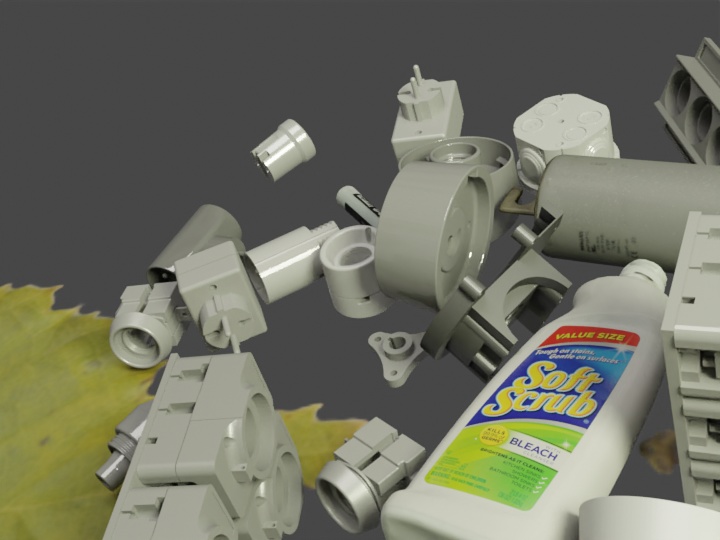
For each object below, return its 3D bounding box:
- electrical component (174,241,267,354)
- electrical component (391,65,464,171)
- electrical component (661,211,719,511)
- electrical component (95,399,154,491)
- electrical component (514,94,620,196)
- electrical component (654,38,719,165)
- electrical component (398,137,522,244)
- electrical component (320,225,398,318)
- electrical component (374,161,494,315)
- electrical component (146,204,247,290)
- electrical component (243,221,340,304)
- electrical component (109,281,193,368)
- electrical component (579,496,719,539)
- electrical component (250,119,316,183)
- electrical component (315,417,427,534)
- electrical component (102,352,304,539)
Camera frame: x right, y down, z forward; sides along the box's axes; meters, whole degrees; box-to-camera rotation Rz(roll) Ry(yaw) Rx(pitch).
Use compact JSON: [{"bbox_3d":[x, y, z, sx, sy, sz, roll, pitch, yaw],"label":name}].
[{"bbox_3d":[-0.099,0.031,0.787,0.047,0.065,0.076,-21,39,-2],"label":"electrical component"},{"bbox_3d":[0.054,-0.136,0.910,0.047,0.075,0.083,-5,41,17],"label":"electrical component"},{"bbox_3d":[0.205,0.055,0.569,0.062,0.150,0.089,3,44,26],"label":"electrical component"},{"bbox_3d":[-0.149,0.120,0.721,0.043,0.043,0.062,22,56,39],"label":"electrical component"},{"bbox_3d":[0.161,-0.096,0.840,0.080,0.051,0.080,-11,40,10],"label":"electrical component"},{"bbox_3d":[0.274,-0.106,0.790,0.063,0.078,0.121,6,37,-15],"label":"electrical component"},{"bbox_3d":[0.077,-0.063,0.845,0.099,0.064,0.099,-7,28,4],"label":"electrical component"},{"bbox_3d":[0.000,0.000,0.797,0.055,0.047,0.055,-11,40,10],"label":"electrical component"},{"bbox_3d":[0.047,-0.025,0.753,0.060,0.108,0.108,13,49,23],"label":"electrical component"},{"bbox_3d":[-0.118,-0.010,0.859,0.079,0.043,0.077,10,47,29],"label":"electrical component"},{"bbox_3d":[-0.044,-0.010,0.825,0.081,0.043,0.043,-25,39,-16],"label":"electrical component"},{"bbox_3d":[-0.161,0.041,0.817,0.066,0.048,0.055,-6,34,16],"label":"electrical component"},{"bbox_3d":[0.156,0.146,0.530,0.099,0.099,0.064,-1,49,21],"label":"electrical component"},{"bbox_3d":[-0.069,-0.105,0.954,0.046,0.040,0.040,-39,43,-13],"label":"electrical component"},{"bbox_3d":[0.007,0.126,0.650,0.055,0.048,0.066,-33,41,-29],"label":"electrical component"},{"bbox_3d":[-0.086,0.149,0.613,0.060,0.105,0.186,-6,41,16],"label":"electrical component"}]
